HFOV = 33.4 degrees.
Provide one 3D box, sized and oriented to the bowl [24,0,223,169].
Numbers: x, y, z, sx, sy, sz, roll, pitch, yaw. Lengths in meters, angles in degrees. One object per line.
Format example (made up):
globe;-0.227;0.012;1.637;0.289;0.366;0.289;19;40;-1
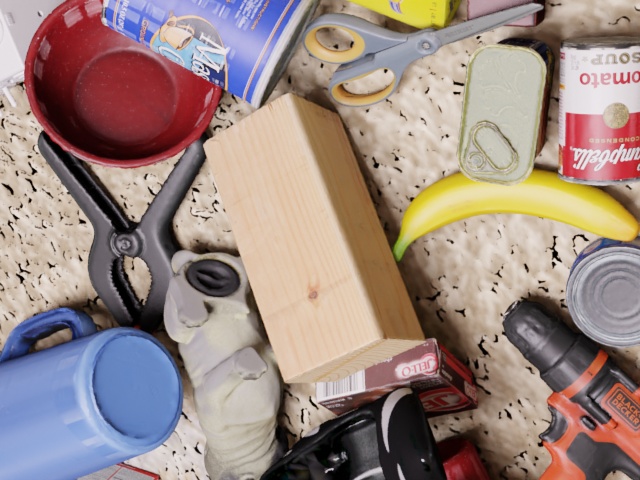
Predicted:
bowl;-0.164;-0.130;0.898;0.162;0.055;0.162;2;77;-8

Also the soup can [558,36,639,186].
soup can;0.211;-0.097;0.791;0.069;0.068;0.102;2;105;19

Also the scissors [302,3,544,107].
scissors;0.063;-0.159;0.805;0.096;0.016;0.202;39;142;-19

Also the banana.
banana;0.149;-0.025;0.848;0.198;0.037;0.069;-6;93;20

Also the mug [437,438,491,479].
mug;0.102;0.225;0.918;0.117;0.093;0.081;-24;92;49

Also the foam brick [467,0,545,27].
foam brick;0.140;-0.200;0.795;0.051;0.053;0.078;4;105;18

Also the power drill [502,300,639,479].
power drill;0.174;0.165;0.845;0.184;0.057;0.187;42;85;5

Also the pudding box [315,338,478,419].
pudding box;0.065;0.124;0.896;0.114;0.090;0.039;-14;58;25

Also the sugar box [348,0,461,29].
sugar box;0.021;-0.221;0.808;0.176;0.093;0.048;21;73;12

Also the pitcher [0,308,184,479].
pitcher;-0.234;0.146;0.959;0.243;0.144;0.149;-23;100;41

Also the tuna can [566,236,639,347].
tuna can;0.237;0.040;0.839;0.086;0.033;0.086;5;107;18

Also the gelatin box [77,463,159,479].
gelatin box;-0.208;0.248;1.029;0.073;0.089;0.030;14;109;15

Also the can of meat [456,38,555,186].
can of meat;0.143;-0.100;0.805;0.057;0.083;0.102;10;108;17

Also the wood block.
wood block;-0.006;0.001;0.847;0.091;0.090;0.206;-27;72;24

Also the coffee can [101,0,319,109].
coffee can;-0.085;-0.181;0.840;0.140;0.102;0.103;28;113;-1

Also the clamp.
clamp;-0.162;-0.006;0.968;0.165;0.036;0.210;-4;106;19
